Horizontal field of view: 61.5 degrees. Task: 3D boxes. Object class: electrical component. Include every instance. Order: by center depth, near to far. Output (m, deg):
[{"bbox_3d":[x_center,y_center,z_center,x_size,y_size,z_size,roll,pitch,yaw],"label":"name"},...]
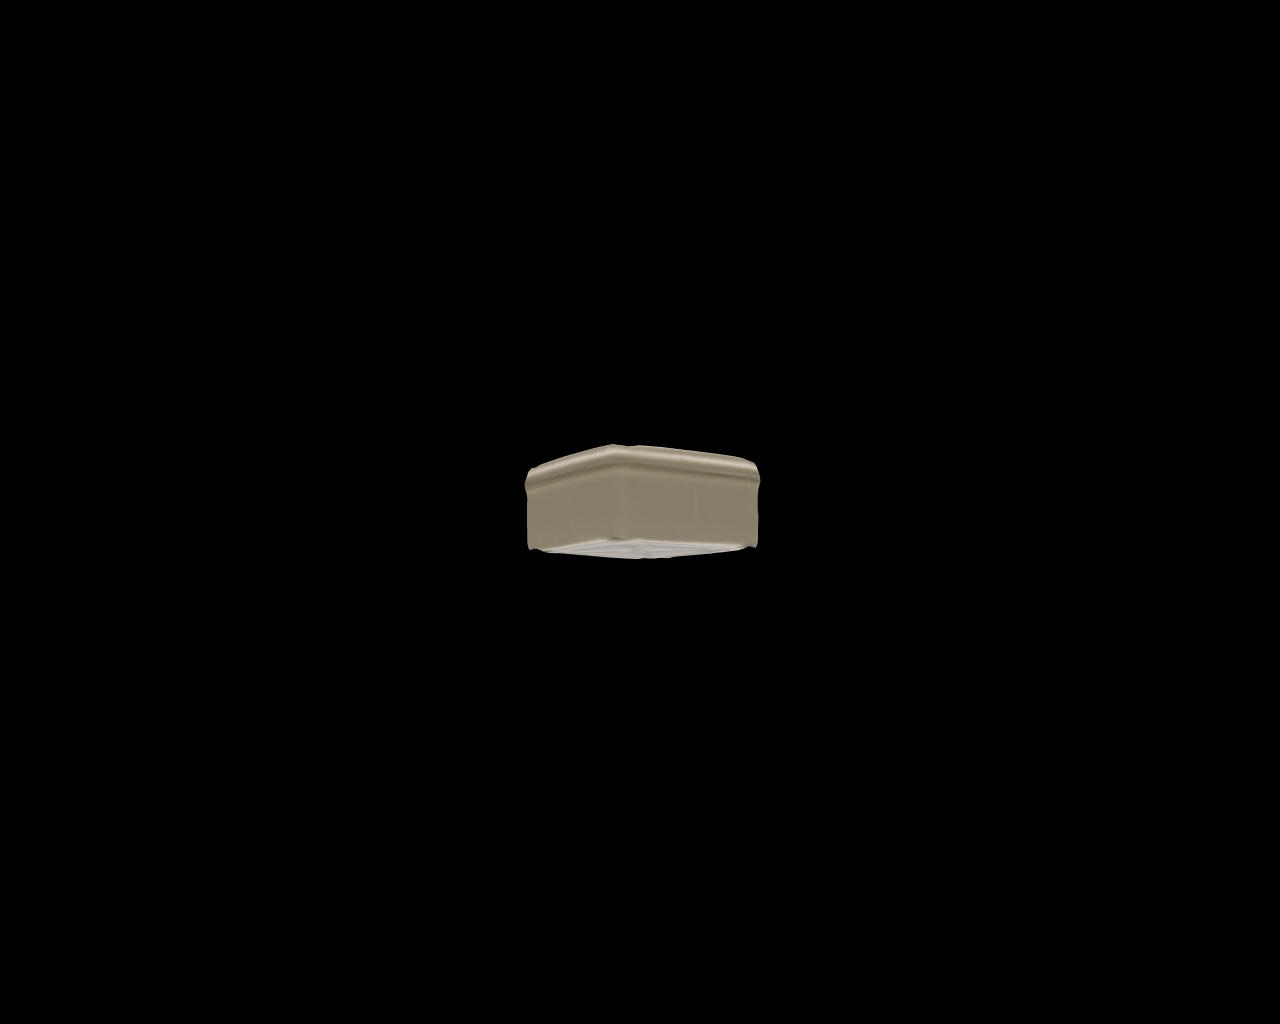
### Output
[{"bbox_3d":[0.001,-0.003,0.650,0.109,0.056,0.108,5,-9,-36],"label":"electrical component"}]
